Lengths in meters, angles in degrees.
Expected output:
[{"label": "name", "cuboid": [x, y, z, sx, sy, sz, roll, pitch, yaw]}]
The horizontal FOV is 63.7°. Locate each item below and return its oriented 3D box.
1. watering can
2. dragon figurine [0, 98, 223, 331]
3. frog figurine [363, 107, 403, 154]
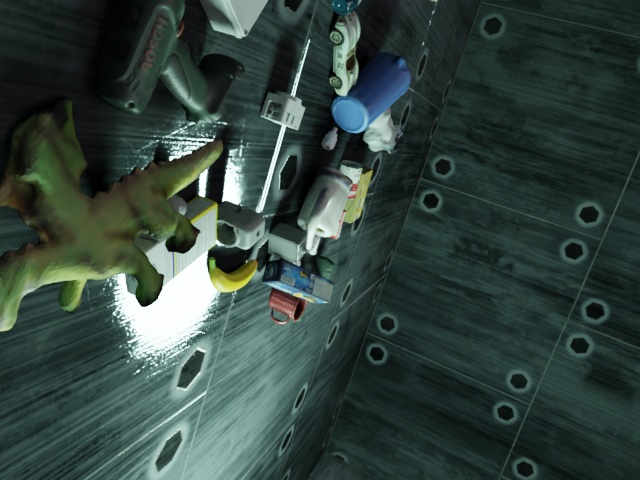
[{"label": "watering can", "cuboid": [0.004, -0.070, 1.389, 0.344, 0.104, 0.226, 94, 19, -80]}, {"label": "dragon figurine", "cuboid": [-0.255, -0.055, 0.610, 0.237, 0.122, 0.419, 73, 33, -51]}, {"label": "frog figurine", "cuboid": [0.180, -0.361, 1.619, 0.157, 0.123, 0.139, 43, 74, -33]}]
